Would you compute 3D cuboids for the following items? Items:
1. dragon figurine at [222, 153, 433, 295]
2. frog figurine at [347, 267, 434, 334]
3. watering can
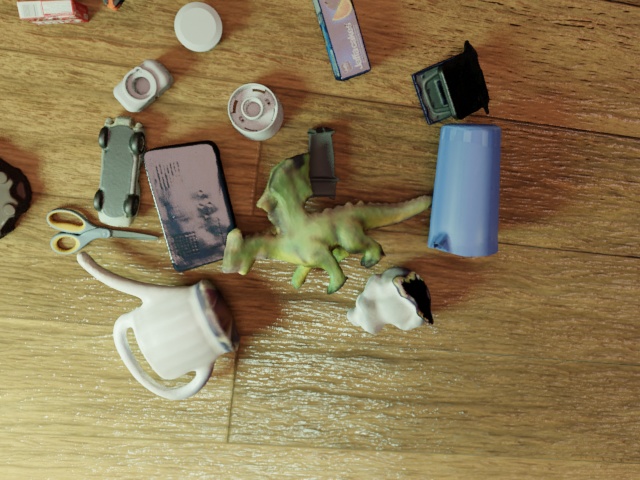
[{"bbox_3d":[0.003,-0.048,0.954,0.413,0.123,0.240,-37,110,-11],"label":"dragon figurine"},{"bbox_3d":[0.139,0.131,1.040,0.136,0.126,0.157,39,133,-21],"label":"frog figurine"},{"bbox_3d":[-0.291,0.142,0.974,0.224,0.105,0.344,-24,104,-2],"label":"watering can"}]
